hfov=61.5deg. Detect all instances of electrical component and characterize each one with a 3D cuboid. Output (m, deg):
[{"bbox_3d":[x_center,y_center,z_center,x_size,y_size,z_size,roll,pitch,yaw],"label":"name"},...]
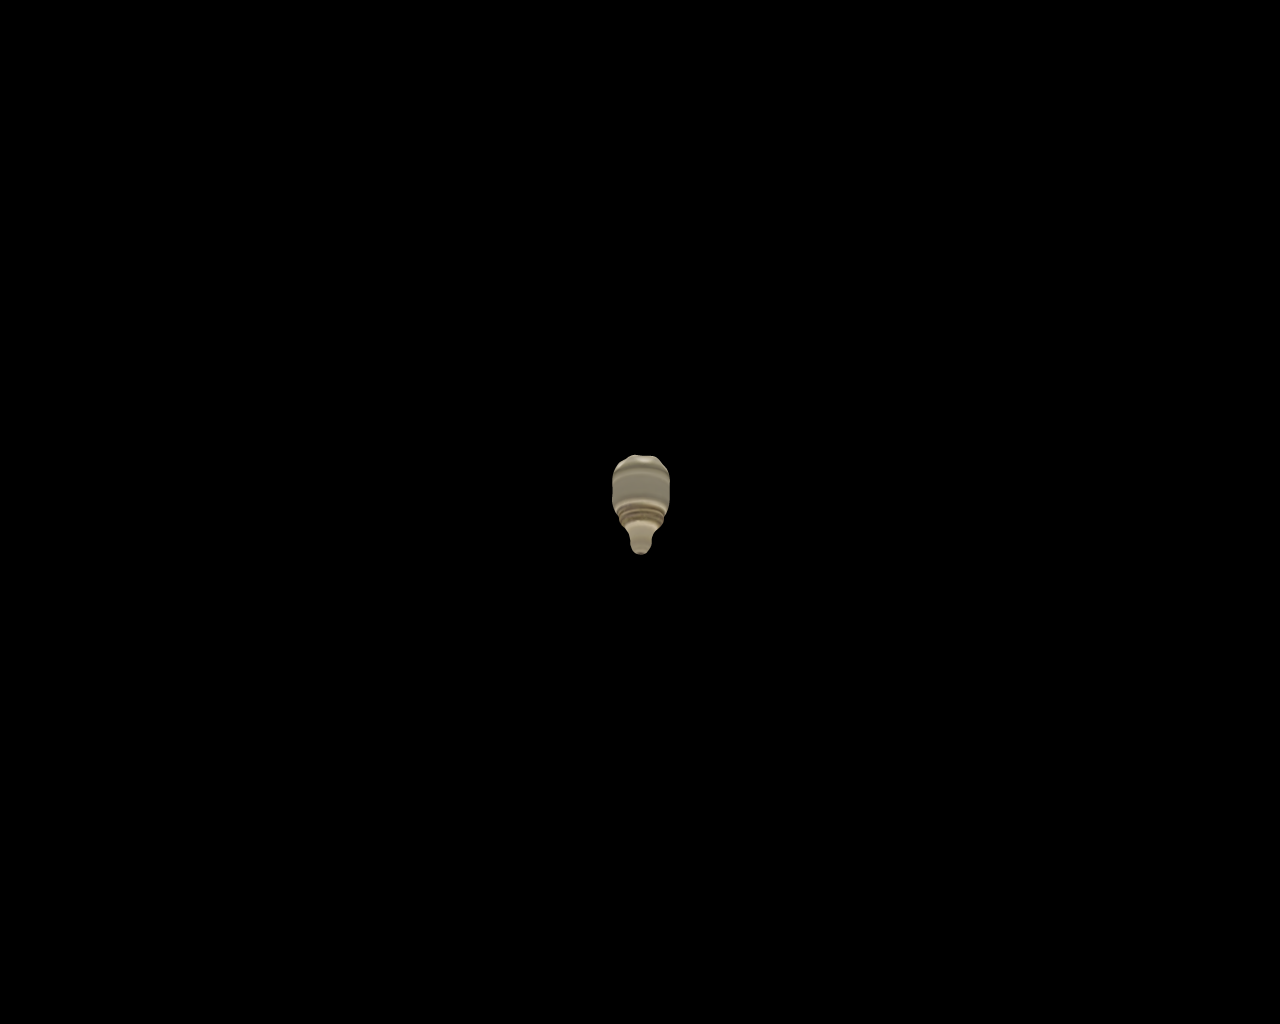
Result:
[{"bbox_3d":[0.001,-0.003,0.650,0.035,0.061,0.035,0,-24,0],"label":"electrical component"}]
